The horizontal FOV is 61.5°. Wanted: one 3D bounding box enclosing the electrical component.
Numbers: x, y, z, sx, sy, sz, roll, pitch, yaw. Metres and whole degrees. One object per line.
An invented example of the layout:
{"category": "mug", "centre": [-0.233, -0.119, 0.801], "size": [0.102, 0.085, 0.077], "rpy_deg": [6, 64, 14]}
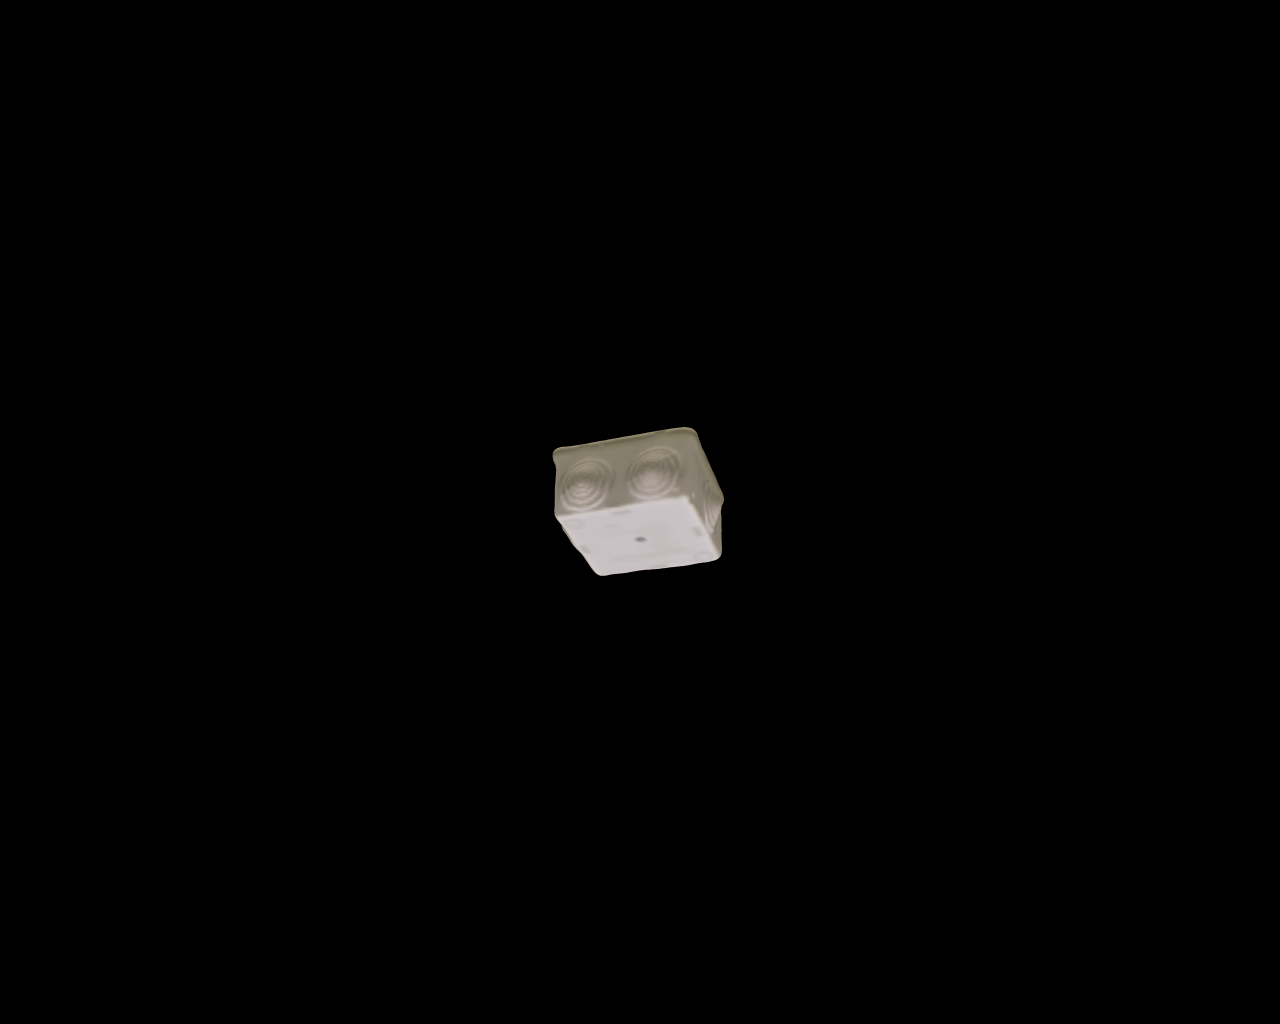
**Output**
{"category": "electrical component", "centre": [0.001, -0.003, 0.650], "size": [0.100, 0.048, 0.099], "rpy_deg": [-8, -32, 14]}
